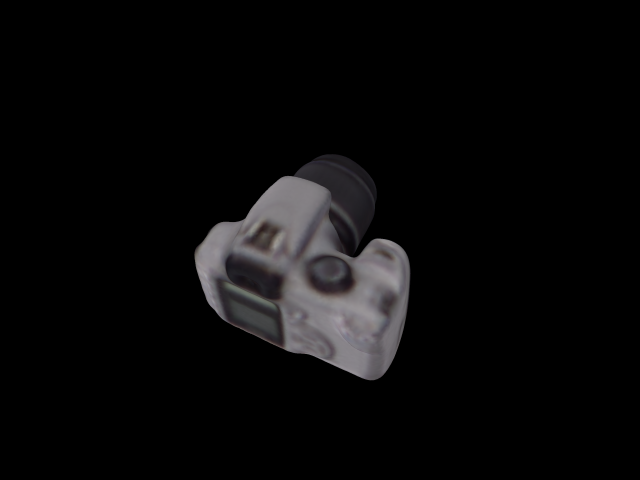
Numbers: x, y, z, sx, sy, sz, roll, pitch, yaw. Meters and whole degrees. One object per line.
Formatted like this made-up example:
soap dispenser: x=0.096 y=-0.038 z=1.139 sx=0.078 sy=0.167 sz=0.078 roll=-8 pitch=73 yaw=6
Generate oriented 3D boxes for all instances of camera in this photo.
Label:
camera: x=0.004 y=0.001 z=0.400 sx=0.143 sy=0.101 sz=0.137 roll=21 pitch=54 yaw=16
